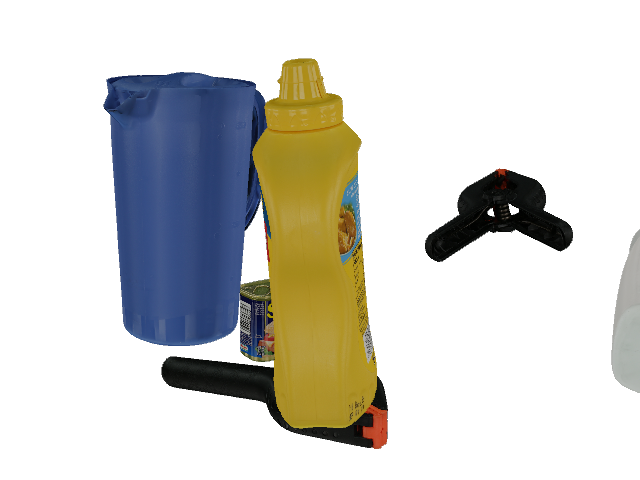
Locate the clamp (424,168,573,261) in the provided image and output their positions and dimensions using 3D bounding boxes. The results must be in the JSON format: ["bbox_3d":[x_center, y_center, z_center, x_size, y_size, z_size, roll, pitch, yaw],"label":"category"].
[{"bbox_3d":[0.168,-0.025,0.938,0.120,0.039,0.171,4,26,20],"label":"clamp"}]

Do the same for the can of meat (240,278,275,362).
[{"bbox_3d":[-0.050,0.093,1.291,0.101,0.084,0.058,-10,19,-36],"label":"can of meat"}]

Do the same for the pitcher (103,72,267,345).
[{"bbox_3d":[-0.121,-0.034,0.991,0.149,0.243,0.145,0,14,-6],"label":"pitcher"}]

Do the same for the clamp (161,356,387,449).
[{"bbox_3d":[-0.008,0.114,0.872,0.164,0.036,0.210,-17,22,-39],"label":"clamp"}]

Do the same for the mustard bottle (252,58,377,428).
[{"bbox_3d":[-0.003,-0.002,0.579,0.058,0.192,0.096,-1,18,9],"label":"mustard bottle"}]

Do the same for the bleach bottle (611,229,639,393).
[{"bbox_3d":[0.266,0.034,0.755,0.103,0.068,0.250,9,21,17],"label":"bleach bottle"}]
